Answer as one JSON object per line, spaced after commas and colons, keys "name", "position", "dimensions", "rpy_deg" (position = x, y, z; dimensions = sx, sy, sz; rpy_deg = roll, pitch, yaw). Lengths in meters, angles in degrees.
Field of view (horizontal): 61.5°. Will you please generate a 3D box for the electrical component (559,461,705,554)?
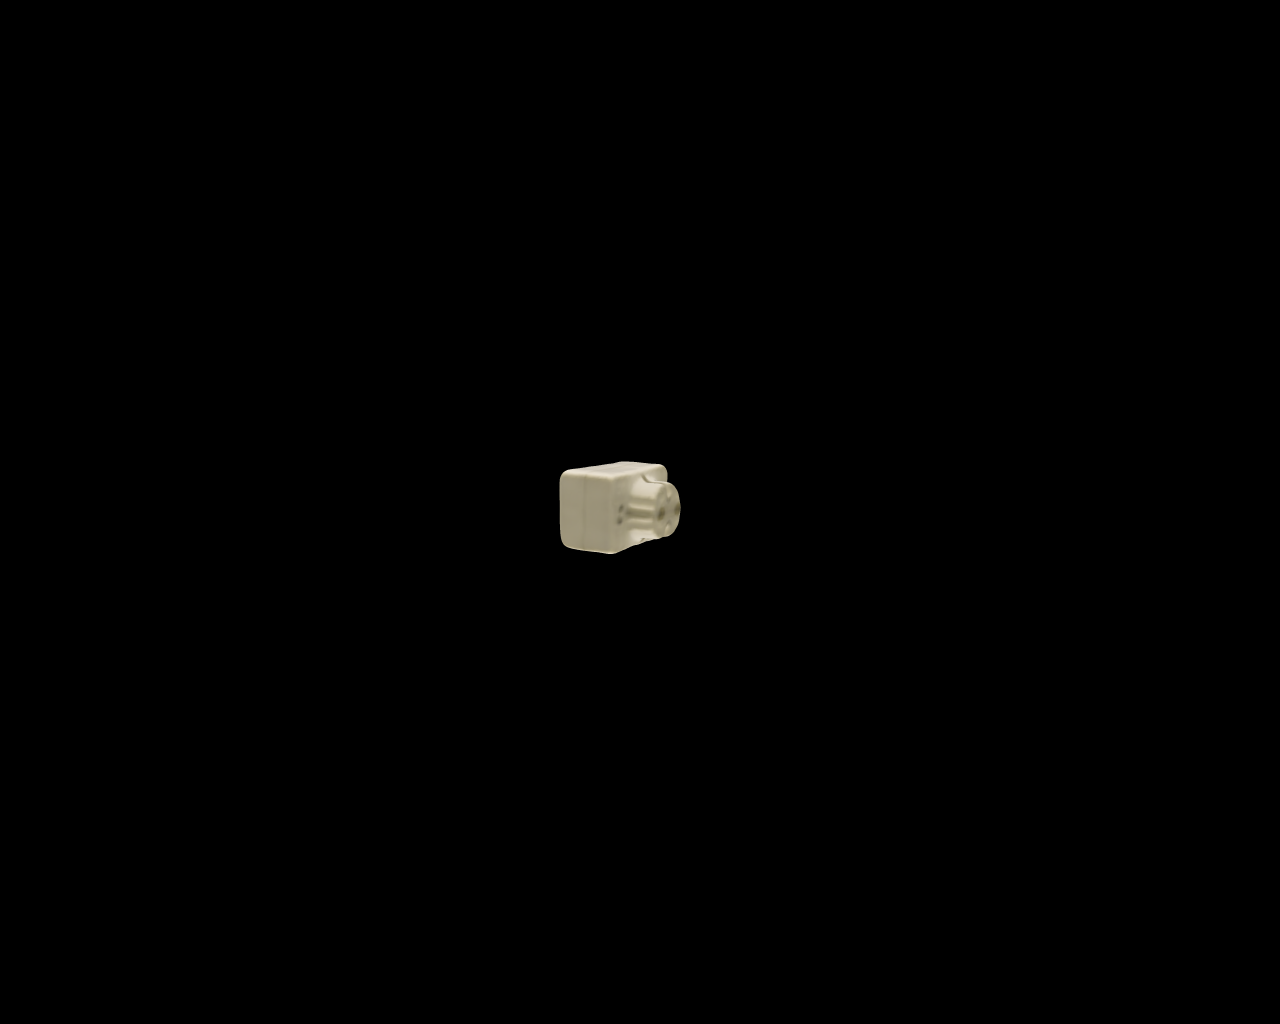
{"name": "electrical component", "position": [0.001, -0.003, 0.650], "dimensions": [0.077, 0.047, 0.066], "rpy_deg": [6, 11, 31]}
